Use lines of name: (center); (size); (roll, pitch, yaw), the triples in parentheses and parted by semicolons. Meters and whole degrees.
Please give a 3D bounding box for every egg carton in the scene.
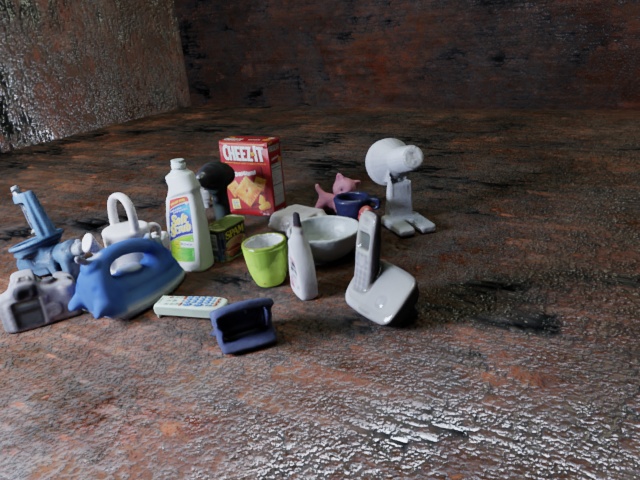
egg carton: (-0.051, -0.040, 1.425); (0.149, 0.069, 0.107); (13, 28, 38)

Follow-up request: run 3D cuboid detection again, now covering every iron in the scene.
iron: (-0.378, 0.057, 1.154); (0.118, 0.141, 0.259); (9, 26, 31)

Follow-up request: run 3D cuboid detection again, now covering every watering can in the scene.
watering can: (-0.427, -0.006, 1.252); (0.100, 0.194, 0.173); (4, 23, 20)

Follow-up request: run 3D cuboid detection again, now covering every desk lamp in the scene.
desk lamp: (0.203, -0.142, 1.432); (0.118, 0.214, 0.202); (-12, 23, -16)

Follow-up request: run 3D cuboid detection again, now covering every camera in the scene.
camera: (-0.562, 0.101, 1.138); (0.143, 0.101, 0.136); (-16, 24, -25)

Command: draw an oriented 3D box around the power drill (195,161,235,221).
power drill: (-0.251, -0.097, 1.422); (0.075, 0.208, 0.229); (-3, 22, 4)

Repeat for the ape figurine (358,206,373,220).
ape figurine: (0.109, -0.036, 1.352); (0.077, 0.092, 0.076); (16, 30, 42)

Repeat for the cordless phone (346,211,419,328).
cordless phone: (0.108, 0.049, 1.013); (0.094, 0.185, 0.147); (-18, 25, -30)

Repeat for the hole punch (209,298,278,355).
hole punch: (-0.137, 0.131, 0.985); (0.109, 0.091, 0.100); (-12, 23, -18)

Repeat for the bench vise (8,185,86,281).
bench vise: (-0.603, -0.016, 1.278); (0.207, 0.220, 0.121); (-1, 22, 9)

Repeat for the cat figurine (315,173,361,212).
cat figurine: (0.046, -0.129, 1.562); (0.127, 0.118, 0.067); (2, 23, 17)

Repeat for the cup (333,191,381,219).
cup: (0.095, -0.066, 1.424); (0.117, 0.095, 0.092); (2, 23, 16)

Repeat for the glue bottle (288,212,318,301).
glue bottle: (-0.039, 0.027, 1.115); (0.037, 0.173, 0.078); (-14, 24, -22)

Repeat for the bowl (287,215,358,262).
bowl: (0.012, 0.005, 1.293); (0.167, 0.075, 0.167); (-4, 22, 2)
